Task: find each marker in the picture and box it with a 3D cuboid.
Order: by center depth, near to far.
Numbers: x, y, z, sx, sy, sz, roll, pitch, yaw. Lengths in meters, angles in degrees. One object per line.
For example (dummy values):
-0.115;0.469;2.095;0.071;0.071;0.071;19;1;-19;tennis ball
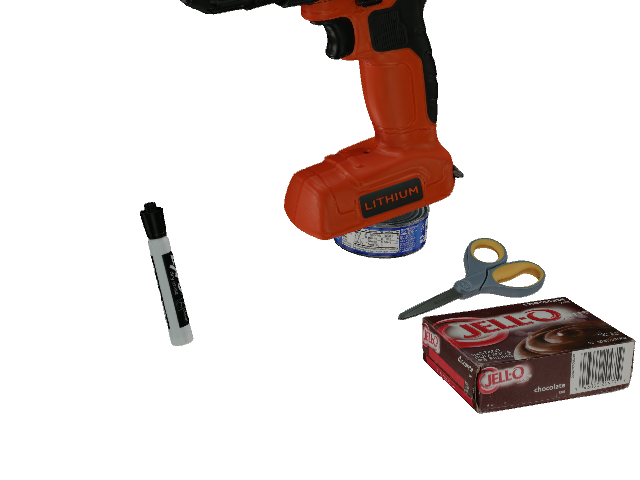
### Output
-0.126;0.027;0.872;0.020;0.121;0.020;-10;16;3;marker

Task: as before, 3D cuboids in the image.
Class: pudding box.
0.135;0.073;0.707;0.113;0.039;0.090;-5;18;-16;pudding box

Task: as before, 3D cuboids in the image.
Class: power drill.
0.012;-0.097;0.599;0.184;0.188;0.057;-18;35;-22;power drill

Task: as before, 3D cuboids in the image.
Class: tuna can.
0.053;-0.016;0.951;0.086;0.034;0.086;1;25;-1;tuna can

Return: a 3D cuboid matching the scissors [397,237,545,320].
0.142;0.037;1.097;0.201;0.016;0.096;-7;41;-29;scissors
